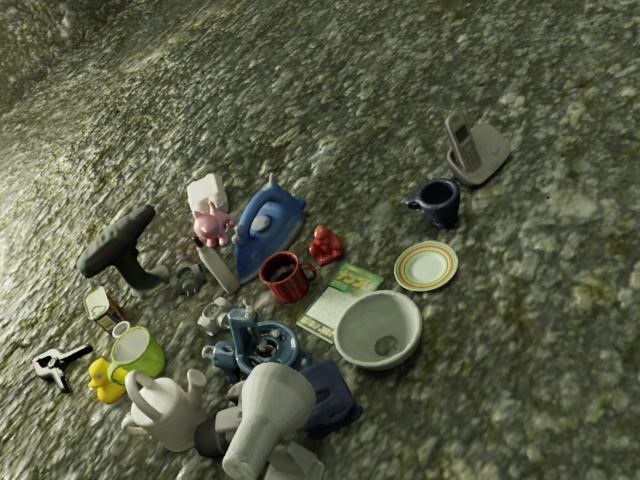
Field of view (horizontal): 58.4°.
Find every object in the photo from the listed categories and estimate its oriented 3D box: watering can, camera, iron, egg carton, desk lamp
[{"bbox_3d":[-0.293,0.304,1.069,0.173,0.195,0.100,-45,45,-18],"label":"watering can"},{"bbox_3d":[-0.158,0.333,1.042,0.136,0.101,0.143,-16,44,13],"label":"camera"},{"bbox_3d":[-0.143,-0.032,1.360,0.118,0.142,0.259,11,54,34],"label":"iron"},{"bbox_3d":[-0.309,-0.118,1.581,0.107,0.070,0.150,-27,42,1],"label":"egg carton"},{"bbox_3d":[-0.070,0.332,0.914,0.117,0.214,0.203,-3,48,25],"label":"desk lamp"}]

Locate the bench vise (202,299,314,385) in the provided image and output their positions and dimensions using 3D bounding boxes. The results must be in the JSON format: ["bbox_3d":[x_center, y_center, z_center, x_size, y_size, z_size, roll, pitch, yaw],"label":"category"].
[{"bbox_3d":[-0.139,0.205,1.068,0.207,0.220,0.121,-20,43,9],"label":"bench vise"}]

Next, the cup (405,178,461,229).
[{"bbox_3d":[0.249,-0.067,1.230,0.117,0.095,0.091,-12,45,16],"label":"cup"}]

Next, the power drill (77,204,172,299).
[{"bbox_3d":[-0.457,0.040,1.399,0.230,0.209,0.075,-33,43,-6],"label":"power drill"}]

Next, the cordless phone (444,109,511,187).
[{"bbox_3d":[0.342,-0.226,1.270,0.148,0.185,0.093,-45,45,-18],"label":"cordless phone"}]

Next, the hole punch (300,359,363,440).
[{"bbox_3d":[0.005,0.281,1.016,0.108,0.091,0.101,-28,42,-1],"label":"hole punch"}]

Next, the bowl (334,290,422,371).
[{"bbox_3d":[0.116,0.180,1.070,0.167,0.075,0.167,-14,44,14],"label":"bowl"}]

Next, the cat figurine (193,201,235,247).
[{"bbox_3d":[-0.278,-0.043,1.457,0.067,0.118,0.128,-10,45,18],"label":"cat figurine"}]

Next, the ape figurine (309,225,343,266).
[{"bbox_3d":[0.012,0.005,1.282,0.077,0.092,0.076,11,55,34],"label":"ape figurine"}]

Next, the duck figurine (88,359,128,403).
[{"bbox_3d":[-0.461,0.291,1.248,0.077,0.086,0.105,4,51,30],"label":"duck figurine"}]

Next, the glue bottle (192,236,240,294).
[{"bbox_3d":[-0.245,0.050,1.308,0.037,0.174,0.077,-41,44,-14],"label":"glue bottle"}]
